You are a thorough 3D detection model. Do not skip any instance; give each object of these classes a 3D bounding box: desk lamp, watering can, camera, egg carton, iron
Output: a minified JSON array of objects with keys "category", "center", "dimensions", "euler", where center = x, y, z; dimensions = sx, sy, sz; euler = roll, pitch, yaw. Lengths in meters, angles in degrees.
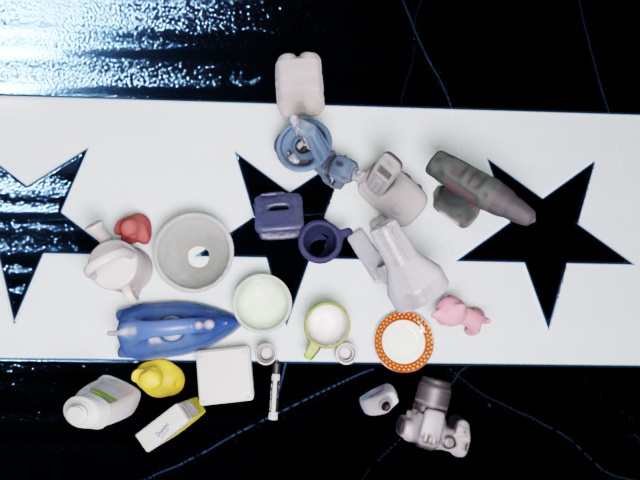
[{"category":"desk lamp","center":[0.150,0.042,1.151],"dimensions":[0.118,0.213,0.203],"euler":[-32,84,-7]},{"category":"watering can","center":[-0.410,0.045,1.135],"dimensions":[0.173,0.194,0.101],"euler":[40,82,4]},{"category":"camera","center":[0.240,0.355,1.163],"dimensions":[0.143,0.101,0.137],"euler":[15,81,0]},{"category":"egg carton","center":[-0.046,-0.345,1.274],"dimensions":[0.107,0.069,0.150],"euler":[-5,81,-3]},{"category":"iron","center":[-0.288,0.175,1.147],"dimensions":[0.258,0.141,0.119],"euler":[-6,81,-3]}]

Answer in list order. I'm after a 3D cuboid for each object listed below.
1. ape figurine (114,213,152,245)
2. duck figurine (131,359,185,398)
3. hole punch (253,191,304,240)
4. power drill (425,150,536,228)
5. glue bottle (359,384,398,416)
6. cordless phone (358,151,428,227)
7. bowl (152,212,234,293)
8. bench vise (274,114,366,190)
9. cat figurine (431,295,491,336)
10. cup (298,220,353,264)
[{"category":"ape figurine","center":[-0.391,-0.023,1.198],"dimensions":[0.078,0.092,0.076],"euler":[39,82,4]},{"category":"duck figurine","center":[-0.330,0.282,1.157],"dimensions":[0.104,0.086,0.077],"euler":[14,81,0]},{"category":"hole punch","center":[-0.089,-0.056,1.217],"dimensions":[0.108,0.091,0.101],"euler":[-5,81,-3]},{"category":"power drill","center":[0.313,-0.089,1.181],"dimensions":[0.229,0.208,0.076],"euler":[35,81,3]},{"category":"glue bottle","center":[0.122,0.319,1.127],"dimensions":[0.078,0.173,0.037],"euler":[-30,83,-6]},{"category":"cordless phone","center":[0.160,-0.110,1.189],"dimensions":[0.147,0.185,0.094],"euler":[38,82,4]},{"category":"bowl","center":[-0.260,0.030,1.204],"dimensions":[0.167,0.074,0.167],"euler":[0,81,-2]},{"category":"bench vise","center":[0.003,-0.194,1.177],"dimensions":[0.207,0.219,0.121],"euler":[11,81,-1]},{"category":"cat figurine","center":[0.291,0.154,1.188],"dimensions":[0.128,0.117,0.067],"euler":[17,81,0]},{"category":"cup","center":[0.011,0.004,1.210],"dimensions":[0.118,0.095,0.092],"euler":[-21,83,-5]}]
